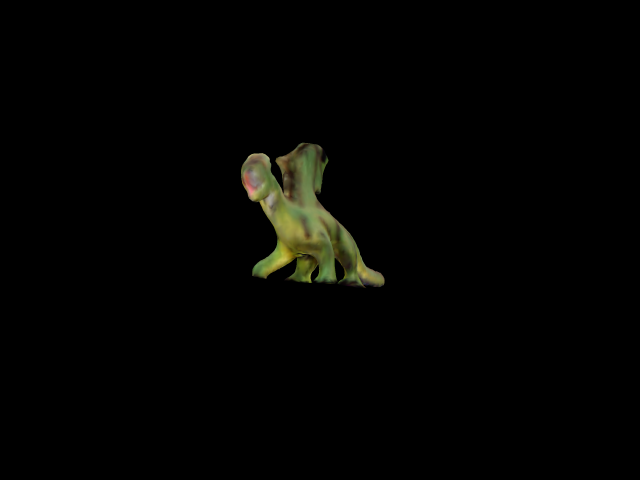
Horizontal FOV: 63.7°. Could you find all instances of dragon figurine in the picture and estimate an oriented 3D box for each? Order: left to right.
[{"bbox_3d":[0.003,-0.043,0.850,0.122,0.244,0.409,-5,-9,32],"label":"dragon figurine"}]
